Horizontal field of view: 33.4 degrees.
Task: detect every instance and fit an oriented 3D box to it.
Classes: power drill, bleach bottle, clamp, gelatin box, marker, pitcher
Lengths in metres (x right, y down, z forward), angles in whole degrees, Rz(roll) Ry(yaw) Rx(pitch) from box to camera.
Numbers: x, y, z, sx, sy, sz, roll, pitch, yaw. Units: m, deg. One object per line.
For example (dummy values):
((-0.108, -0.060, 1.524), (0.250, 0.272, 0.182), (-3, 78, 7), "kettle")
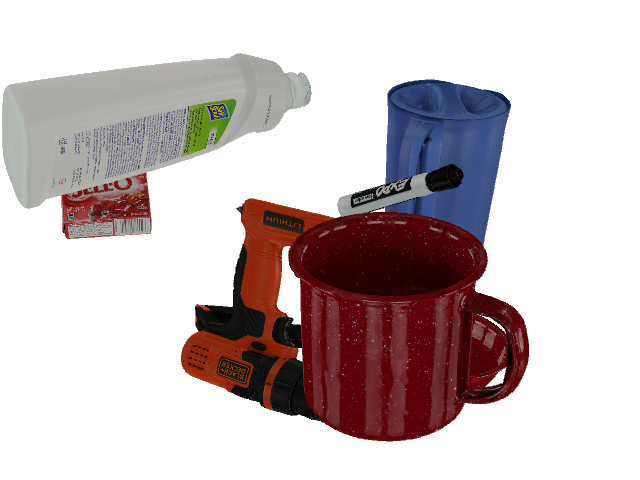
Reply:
((-0.031, 0.064, 0.992), (0.185, 0.187, 0.057), (16, -1, 24), "power drill")
((-0.126, -0.098, 0.870), (0.250, 0.068, 0.103), (-14, -31, -25), "bleach bottle")
((-0.074, 0.117, 1.245), (0.210, 0.036, 0.164), (13, 22, 29), "clamp")
((-0.221, -0.040, 1.099), (0.089, 0.073, 0.030), (-4, -41, -12), "gelatin box")
((0.063, -0.038, 0.844), (0.121, 0.020, 0.020), (-15, -10, 43), "marker")
((0.128, -0.048, 1.195), (0.149, 0.243, 0.145), (-6, 28, -18), "pitcher")

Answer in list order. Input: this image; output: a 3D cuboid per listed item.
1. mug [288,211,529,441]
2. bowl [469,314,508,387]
((0.043, 0.044, 0.509), (0.117, 0.081, 0.093), (12, 28, 24), "mug")
((0.119, 0.125, 1.129), (0.162, 0.055, 0.162), (5, 25, -2), "bowl")
